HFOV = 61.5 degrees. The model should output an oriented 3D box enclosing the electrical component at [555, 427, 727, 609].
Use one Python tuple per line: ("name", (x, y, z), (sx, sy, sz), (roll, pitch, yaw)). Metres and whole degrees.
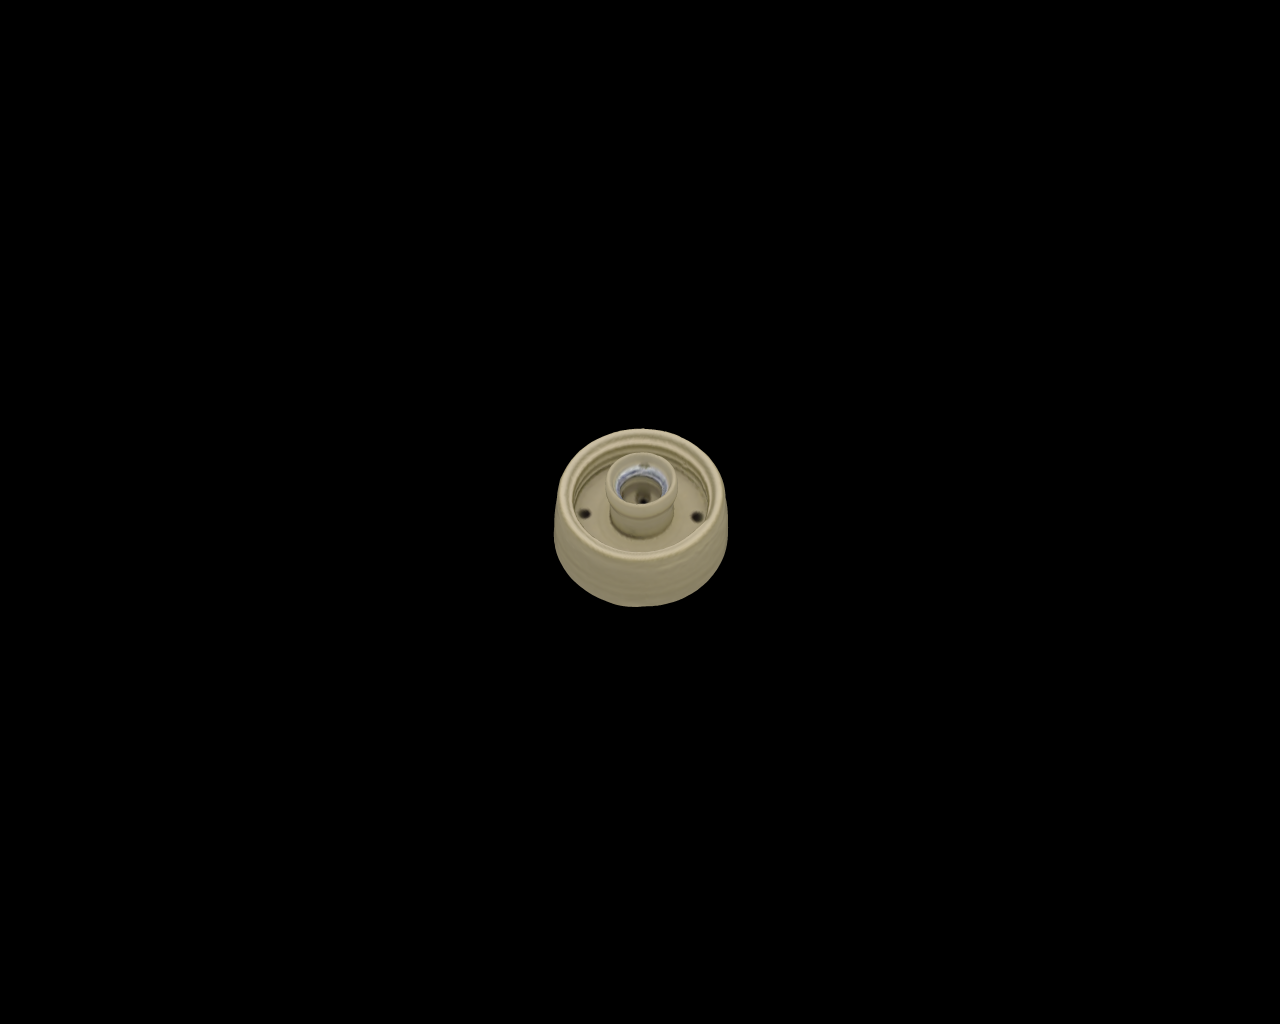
("electrical component", (0.001, -0.003, 0.650), (0.108, 0.108, 0.060), (0, -36, 0))
